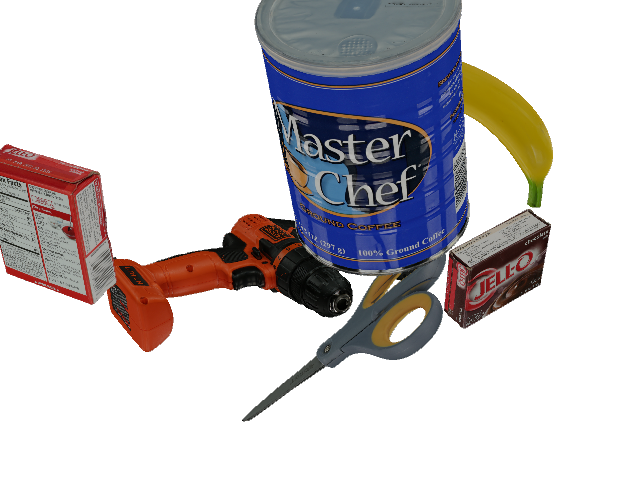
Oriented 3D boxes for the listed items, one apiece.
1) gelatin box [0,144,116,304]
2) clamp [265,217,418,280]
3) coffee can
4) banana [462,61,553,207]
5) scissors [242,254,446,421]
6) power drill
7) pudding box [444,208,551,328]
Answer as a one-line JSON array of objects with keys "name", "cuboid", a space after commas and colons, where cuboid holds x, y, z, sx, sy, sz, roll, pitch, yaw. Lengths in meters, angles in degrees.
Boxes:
[{"name": "gelatin box", "cuboid": [-0.170, -0.010, 0.673, 0.073, 0.089, 0.030, 17, 39, 23]}, {"name": "clamp", "cuboid": [0.036, -0.003, 1.260, 0.210, 0.036, 0.164, 32, 39, 23]}, {"name": "coffee can", "cuboid": [0.027, -0.066, 0.572, 0.103, 0.140, 0.103, -6, 43, 5]}, {"name": "banana", "cuboid": [0.116, -0.107, 0.860, 0.198, 0.069, 0.037, 34, 3, -2]}, {"name": "scissors", "cuboid": [0.017, 0.082, 0.731, 0.016, 0.202, 0.096, 36, 15, -25]}, {"name": "power drill", "cuboid": [-0.085, 0.041, 0.955, 0.187, 0.057, 0.185, -15, 26, -26]}, {"name": "pudding box", "cuboid": [0.183, 0.029, 1.108, 0.113, 0.090, 0.039, -28, 51, -25]}]
